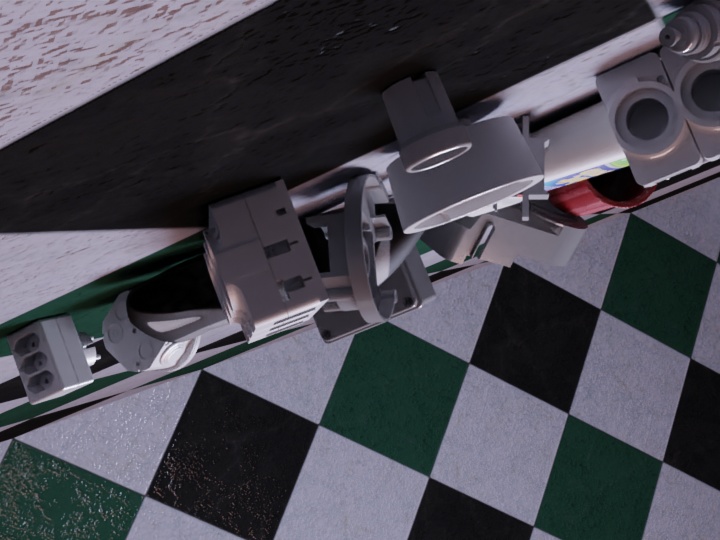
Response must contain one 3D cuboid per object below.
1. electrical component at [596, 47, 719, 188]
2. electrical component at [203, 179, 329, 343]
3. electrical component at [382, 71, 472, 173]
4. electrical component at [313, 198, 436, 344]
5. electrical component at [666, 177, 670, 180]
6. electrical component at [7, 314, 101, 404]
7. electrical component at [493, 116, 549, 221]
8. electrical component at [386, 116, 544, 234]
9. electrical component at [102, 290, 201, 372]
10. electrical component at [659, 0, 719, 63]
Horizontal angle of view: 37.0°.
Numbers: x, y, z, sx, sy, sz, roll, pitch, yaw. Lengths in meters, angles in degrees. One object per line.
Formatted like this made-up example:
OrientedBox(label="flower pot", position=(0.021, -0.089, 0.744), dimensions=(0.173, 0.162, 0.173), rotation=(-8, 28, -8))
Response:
OrientedBox(label="electrical component", position=(0.263, -0.131, 0.799), dimensions=(0.150, 0.089, 0.062), rotation=(-23, 175, 20))
OrientedBox(label="electrical component", position=(-0.075, 0.000, 0.791), dimensions=(0.062, 0.089, 0.150), rotation=(-20, 175, -10))
OrientedBox(label="electrical component", position=(0.036, -0.083, 0.604), dimensions=(0.040, 0.046, 0.040), rotation=(-21, 175, -2))
OrientedBox(label="electrical component", position=(0.000, 0.000, 1.017), dimensions=(0.109, 0.108, 0.056), rotation=(-23, 178, 23))
OrientedBox(label="electrical component", position=(0.286, -0.122, 1.079), dimensions=(0.066, 0.076, 0.047), rotation=(-24, 174, 30))
OrientedBox(label="electrical component", position=(-0.265, 0.076, 0.970), dimensions=(0.047, 0.065, 0.077), rotation=(-24, 175, 31))
OrientedBox(label="electrical component", position=(0.122, -0.082, 0.873), dimensions=(0.064, 0.081, 0.042), rotation=(1, 178, 8))
OrientedBox(label="electrical component", position=(0.071, -0.074, 0.774), dimensions=(0.108, 0.060, 0.108), rotation=(-21, 175, -2))
OrientedBox(label="electrical component", position=(-0.189, 0.054, 0.978), dimensions=(0.080, 0.080, 0.051), rotation=(-23, 169, 25))
OrientedBox(label="electrical component", position=(0.215, -0.150, 0.673), dimensions=(0.078, 0.040, 0.040), rotation=(-17, 174, -38))
